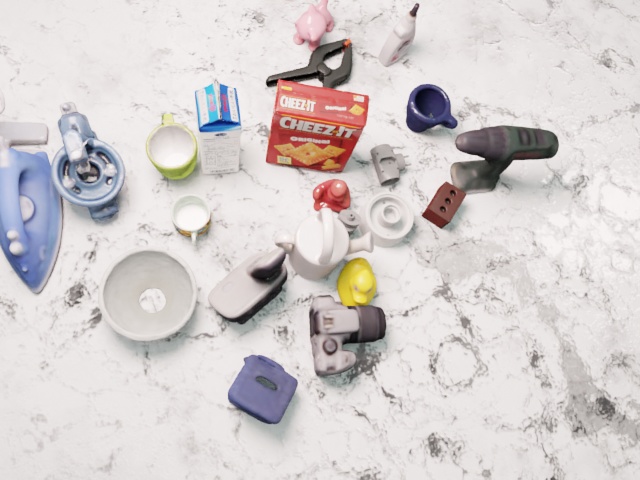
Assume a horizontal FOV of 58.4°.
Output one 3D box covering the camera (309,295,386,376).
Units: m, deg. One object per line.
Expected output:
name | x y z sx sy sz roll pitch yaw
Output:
camera | 0.053 0.171 1.048 0.137 0.100 0.143 -2 74 -11

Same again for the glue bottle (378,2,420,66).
glue bottle | 0.176 -0.440 1.208 0.078 0.173 0.037 -42 85 -18

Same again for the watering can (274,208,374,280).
watering can | 0.009 0.002 1.040 0.173 0.194 0.101 -18 78 -15

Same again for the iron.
iron | -0.516 -0.045 0.983 0.119 0.141 0.258 -11 76 -13

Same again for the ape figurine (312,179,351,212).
ape figurine | 0.029 -0.092 1.124 0.078 0.092 0.076 40 71 3

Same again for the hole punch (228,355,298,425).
hole punch | -0.101 0.258 1.000 0.108 0.091 0.101 30 71 -1

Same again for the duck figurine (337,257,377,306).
duck figurine | 0.077 0.079 1.087 0.077 0.086 0.104 10 73 -7

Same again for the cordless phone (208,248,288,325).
cordless phone | -0.122 0.071 1.000 0.094 0.185 0.148 44 72 4

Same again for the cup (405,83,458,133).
cup | 0.229 -0.261 1.208 0.118 0.095 0.092 36 71 1

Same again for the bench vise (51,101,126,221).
bench vise | -0.425 -0.151 0.989 0.122 0.219 0.207 -38 84 -18

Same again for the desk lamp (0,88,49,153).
desk lamp | -0.600 -0.204 0.975 0.203 0.213 0.118 -3 75 -11

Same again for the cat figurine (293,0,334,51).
cat figurine | -0.011 -0.463 1.209 0.067 0.117 0.128 27 71 -2

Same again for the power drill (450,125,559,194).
power drill | 0.342 -0.163 1.141 0.230 0.208 0.075 -8 76 -12

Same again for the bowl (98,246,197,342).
bowl | -0.301 0.100 1.017 0.167 0.074 0.167 3 74 -10
